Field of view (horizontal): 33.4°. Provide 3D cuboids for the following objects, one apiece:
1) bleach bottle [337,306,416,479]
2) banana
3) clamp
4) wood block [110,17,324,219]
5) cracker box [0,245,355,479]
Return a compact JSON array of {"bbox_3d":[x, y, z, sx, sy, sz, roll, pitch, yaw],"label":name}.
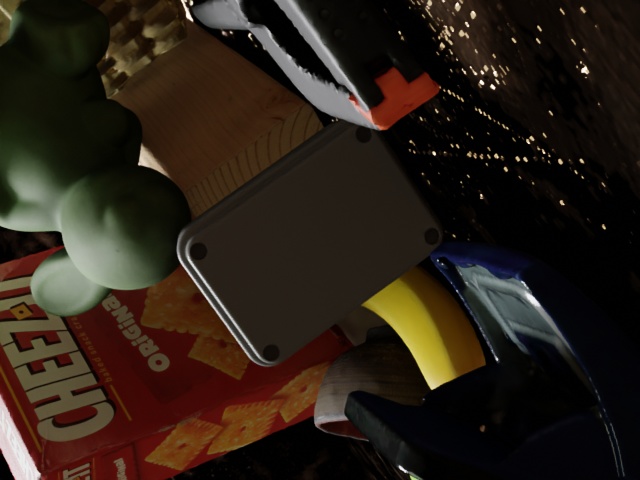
[{"bbox_3d":[0.051,0.088,0.754,0.251,0.068,0.103,57,171,-7],"label":"bleach bottle"},{"bbox_3d":[0.036,0.041,0.615,0.037,0.069,0.198,31,175,-41],"label":"banana"},{"bbox_3d":[-0.023,-0.106,0.450,0.210,0.036,0.164,49,171,29],"label":"clamp"},{"bbox_3d":[-0.068,-0.063,0.697,0.206,0.090,0.090,43,166,53],"label":"wood block"},{"bbox_3d":[-0.110,0.067,0.692,0.164,0.213,0.072,51,145,34],"label":"cracker box"}]
